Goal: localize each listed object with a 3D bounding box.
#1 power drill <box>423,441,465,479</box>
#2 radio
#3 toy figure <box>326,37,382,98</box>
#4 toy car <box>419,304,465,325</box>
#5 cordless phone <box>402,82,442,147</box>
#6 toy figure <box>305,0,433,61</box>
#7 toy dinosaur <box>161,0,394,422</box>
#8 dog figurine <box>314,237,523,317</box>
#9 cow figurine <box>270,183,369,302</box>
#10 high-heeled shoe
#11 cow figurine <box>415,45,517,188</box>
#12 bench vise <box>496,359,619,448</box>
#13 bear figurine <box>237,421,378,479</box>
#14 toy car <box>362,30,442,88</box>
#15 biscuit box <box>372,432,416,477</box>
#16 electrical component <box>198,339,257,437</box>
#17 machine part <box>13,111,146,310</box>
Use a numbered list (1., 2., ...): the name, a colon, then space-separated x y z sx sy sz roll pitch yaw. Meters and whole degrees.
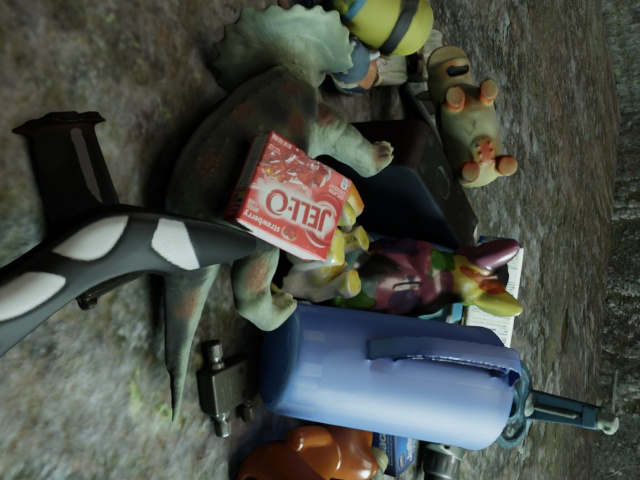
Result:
1. power drill: 0.181 0.284 0.840 0.207 0.086 0.232 52 49 -36
2. radio: 0.109 -0.054 0.694 0.229 0.131 0.073 45 56 -44
3. toy figure: 0.039 -0.196 0.616 0.154 0.064 0.057 -51 134 -76
4. toy car: 0.160 0.098 0.787 0.161 0.103 0.109 71 31 -59
5. cordless phone: 0.197 -0.184 0.873 0.146 0.089 0.184 -38 101 -47
6. toy figure: 0.049 -0.273 0.617 0.180 0.089 0.082 26 92 -30
7. toy dinosaur: -0.065 -0.061 0.475 0.192 0.131 0.405 46 58 -28
8. dog figurine: 0.121 0.048 0.639 0.191 0.219 0.108 -4 90 -55
9. cow figurine: 0.000 -0.001 0.592 0.068 0.098 0.167 61 25 -27
10. high-heeled shoe: -0.153 0.047 0.335 0.248 0.086 0.145 6 94 -35
11. cow figurine: 0.189 -0.165 0.715 0.127 0.085 0.195 107 -30 -86
12. bench vise: 0.296 0.231 0.757 0.223 0.241 0.129 23 72 -40
13. bear figurine: 0.011 0.247 0.570 0.196 0.132 0.120 0 116 -50
14. toy car: 0.122 -0.257 0.760 0.202 0.056 0.073 -21 107 -43
15. biscuit box: 0.089 0.208 0.726 0.059 0.063 0.202 -8 96 -52
16. electrical component: -0.086 0.137 0.517 0.063 0.021 0.094 -16 102 -53
17. machine part: -0.167 -0.025 0.393 0.084 0.039 0.138 -32 118 -40
